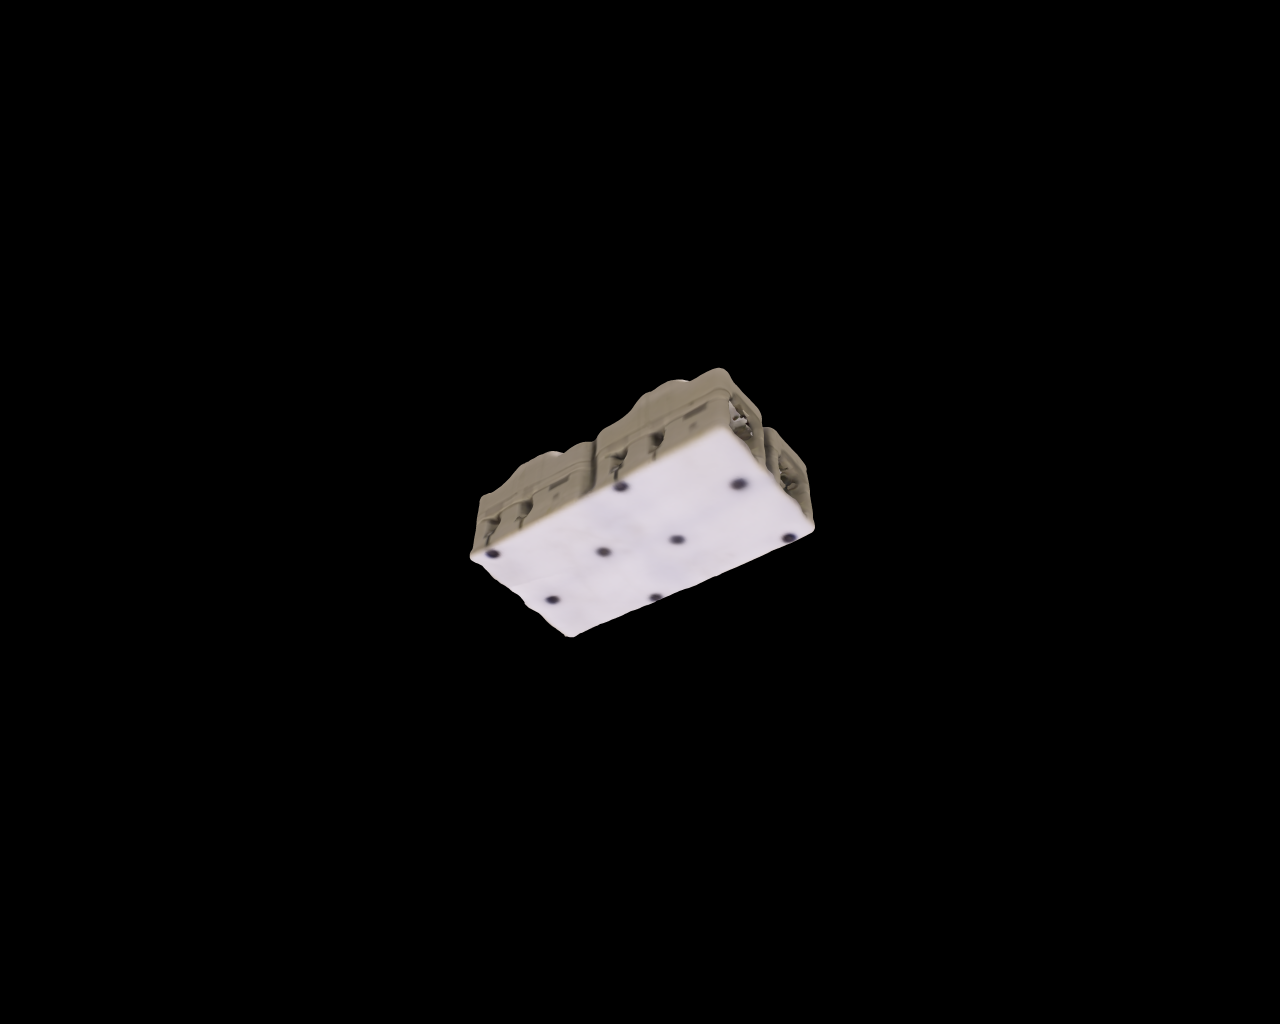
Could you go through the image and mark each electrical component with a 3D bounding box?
[{"bbox_3d":[0.001,-0.003,0.650,0.186,0.060,0.105,-26,-49,25],"label":"electrical component"}]
